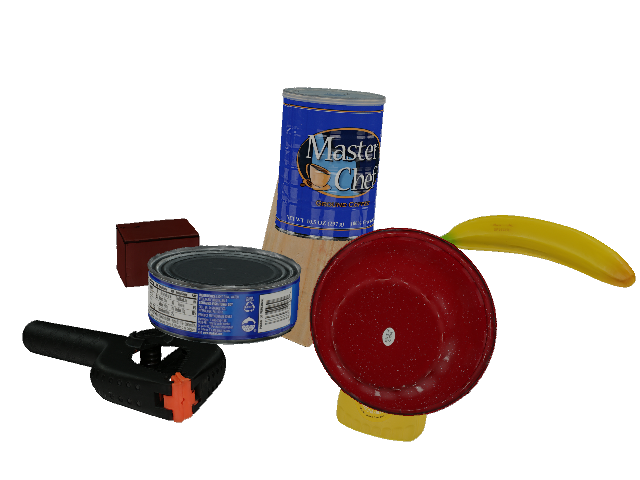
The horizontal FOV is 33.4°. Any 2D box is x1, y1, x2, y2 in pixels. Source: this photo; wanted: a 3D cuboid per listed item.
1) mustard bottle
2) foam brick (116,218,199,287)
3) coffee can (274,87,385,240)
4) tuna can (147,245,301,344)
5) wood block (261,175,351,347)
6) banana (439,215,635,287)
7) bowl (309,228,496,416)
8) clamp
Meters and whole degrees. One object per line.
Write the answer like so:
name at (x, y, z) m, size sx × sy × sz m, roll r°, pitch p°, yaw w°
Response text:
mustard bottle at (0.075, 0.114, 1.148) m, size 0.096 × 0.192 × 0.058 m, roll 12°, pitch 14°, yaw 24°
foam brick at (-0.169, 0.012, 1.106) m, size 0.078 × 0.051 × 0.053 m, roll -6°, pitch 22°, yaw -19°
coffee can at (0.009, -0.079, 1.075) m, size 0.103 × 0.140 × 0.103 m, roll 4°, pitch 12°, yaw -1°
tuna can at (-0.054, 0.029, 0.600) m, size 0.086 × 0.034 × 0.086 m, roll 3°, pitch 14°, yaw -1°
wood block at (-0.013, 0.008, 1.284) m, size 0.090 × 0.206 × 0.090 m, roll 21°, pitch 22°, yaw 17°
banana at (0.210, 0.008, 1.039) m, size 0.198 × 0.037 × 0.069 m, roll 9°, pitch 47°, yaw 23°
bowl at (0.060, 0.072, 0.875) m, size 0.162 × 0.162 × 0.055 m, roll 0°, pitch 7°, yaw 18°
clamp at (-0.117, 0.082, 0.786) m, size 0.164 × 0.036 × 0.210 m, roll -9°, pitch 14°, yaw -26°
